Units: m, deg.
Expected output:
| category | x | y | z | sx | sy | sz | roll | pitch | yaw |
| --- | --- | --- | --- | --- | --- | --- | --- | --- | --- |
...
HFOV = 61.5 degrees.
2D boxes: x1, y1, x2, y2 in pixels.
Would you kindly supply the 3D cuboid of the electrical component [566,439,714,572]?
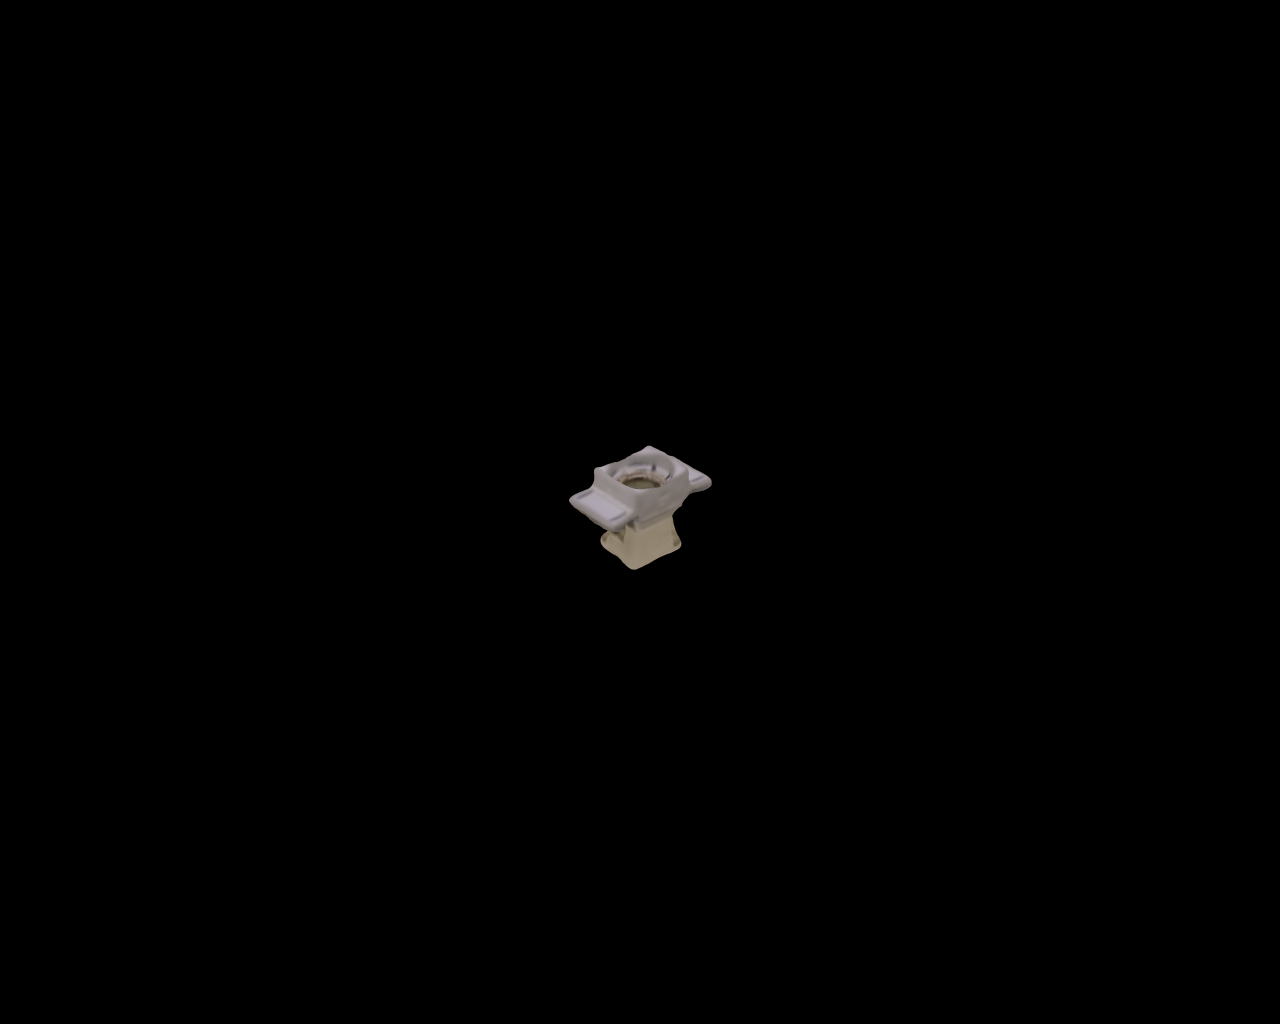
| category | x | y | z | sx | sy | sz | roll | pitch | yaw |
| --- | --- | --- | --- | --- | --- | --- | --- | --- | --- |
| electrical component | 0.001 | -0.003 | 0.650 | 0.081 | 0.063 | 0.042 | -24 | 41 | -31 |
